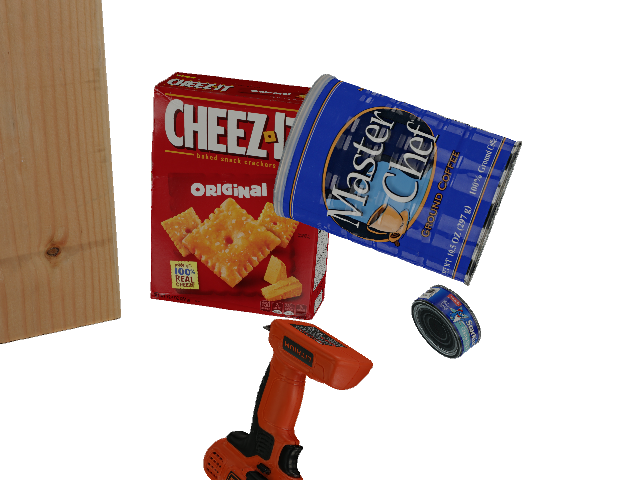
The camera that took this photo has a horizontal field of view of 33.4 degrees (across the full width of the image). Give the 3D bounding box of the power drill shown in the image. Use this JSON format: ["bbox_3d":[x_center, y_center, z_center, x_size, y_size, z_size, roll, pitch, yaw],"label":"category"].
[{"bbox_3d":[-0.021,0.179,0.972,0.057,0.188,0.185,14,12,-46],"label":"power drill"}]

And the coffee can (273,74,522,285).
[{"bbox_3d":[0.052,-0.041,0.720,0.140,0.103,0.102,21,3,9],"label":"coffee can"}]

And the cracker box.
[{"bbox_3d":[-0.074,-0.040,1.009,0.164,0.214,0.072,8,22,10],"label":"cracker box"}]

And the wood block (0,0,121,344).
[{"bbox_3d":[-0.175,-0.056,0.610,0.090,0.206,0.090,-11,26,-27],"label":"wood block"}]

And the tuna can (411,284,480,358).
[{"bbox_3d":[0.147,0.097,1.264,0.033,0.086,0.086,-35,15,-23],"label":"tuna can"}]
